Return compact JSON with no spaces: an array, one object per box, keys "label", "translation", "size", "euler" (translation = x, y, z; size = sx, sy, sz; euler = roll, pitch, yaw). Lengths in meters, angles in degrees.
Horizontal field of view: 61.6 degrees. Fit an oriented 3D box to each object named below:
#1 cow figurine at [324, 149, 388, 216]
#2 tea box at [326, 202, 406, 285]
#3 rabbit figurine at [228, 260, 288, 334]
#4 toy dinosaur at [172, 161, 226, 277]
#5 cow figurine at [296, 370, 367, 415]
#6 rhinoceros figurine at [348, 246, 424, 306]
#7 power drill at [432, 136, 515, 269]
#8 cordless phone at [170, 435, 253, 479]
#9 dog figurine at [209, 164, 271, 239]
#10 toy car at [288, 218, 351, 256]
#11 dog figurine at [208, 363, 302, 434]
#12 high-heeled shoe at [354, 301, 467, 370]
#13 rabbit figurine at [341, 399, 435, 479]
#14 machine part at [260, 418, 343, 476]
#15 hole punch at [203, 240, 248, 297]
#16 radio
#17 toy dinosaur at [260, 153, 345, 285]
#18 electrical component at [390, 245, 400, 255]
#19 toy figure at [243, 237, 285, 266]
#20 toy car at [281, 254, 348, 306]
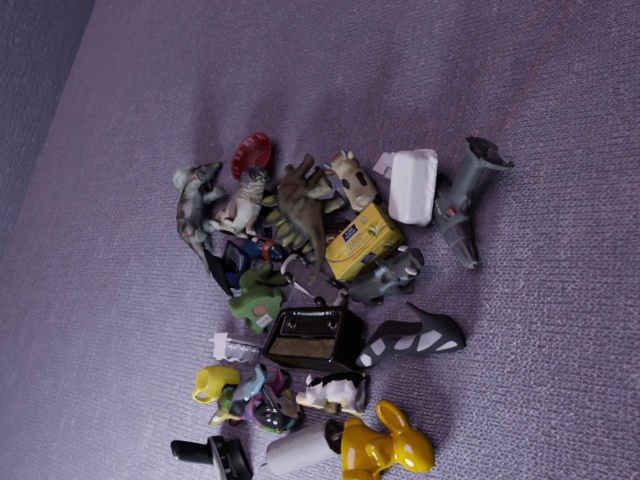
[{"label":"cow figurine","translation":[0.084,-0.133,1.280],"size":[0.085,0.127,0.195],"euler":[-36,54,18]},{"label":"tea box","translation":[0.098,0.011,1.213],"size":[0.169,0.068,0.098],"euler":[-47,45,19]},{"label":"rabbit figurine","translation":[-0.163,0.123,1.381],"size":[0.159,0.121,0.170],"euler":[-45,34,10]},{"label":"toy dinosaur","translation":[-0.387,-0.079,1.657],"size":[0.192,0.131,0.404],"euler":[-15,66,48]},{"label":"cow figurine","translation":[0.023,0.323,1.166],"size":[0.168,0.068,0.098],"euler":[-4,63,34]},{"label":"rhinoceros figurine","translation":[0.144,0.075,1.149],"size":[0.190,0.112,0.073],"euler":[-33,51,34]},{"label":"power drill","translation":[0.301,-0.086,1.077],"size":[0.232,0.086,0.207],"euler":[-110,27,-44]},{"label":"cordless phone","translation":[-0.256,0.517,1.231],"size":[0.089,0.184,0.147],"euler":[-43,49,11]},{"label":"dog figurine","translation":[-0.216,-0.109,1.505],"size":[0.172,0.121,0.190],"euler":[-5,61,48]},{"label":"toy car","translation":[-0.003,-0.004,1.346],"size":[0.202,0.053,0.089],"euler":[-6,64,39]},{"label":"dog figurine","translation":[-0.162,0.399,1.263],"size":[0.219,0.108,0.192],"euler":[-44,52,22]},{"label":"high-heeled shoe","translation":[0.180,0.226,1.103],"size":[0.145,0.086,0.248],"euler":[39,126,6]},{"label":"rabbit figurine","translation":[0.134,0.398,1.032],"size":[0.173,0.121,0.162],"euler":[-8,56,22]},{"label":"machine part","translation":[-0.031,0.444,1.151],"size":[0.243,0.079,0.079],"euler":[-31,54,25]},{"label":"hole punch","translation":[-0.256,0.074,1.497],"size":[0.092,0.115,0.142],"euler":[-28,43,-27]},{"label":"radio","translation":[-0.015,0.220,1.211],"size":[0.230,0.073,0.131],"euler":[-7,53,43]},{"label":"toy dinosaur","translation":[-0.041,-0.072,1.328],"size":[0.198,0.105,0.472],"euler":[-39,35,9]},{"label":"electrical component","translation":[0.141,0.007,1.241],"size":[0.094,0.021,0.063],"euler":[-17,60,34]},{"label":"toy figure","translation":[-0.145,0.026,1.440],"size":[0.155,0.064,0.058],"euler":[9,63,42]},{"label":"toy car","translation":[-0.015,0.103,1.294],"size":[0.202,0.056,0.073],"euler":[35,85,33]}]
